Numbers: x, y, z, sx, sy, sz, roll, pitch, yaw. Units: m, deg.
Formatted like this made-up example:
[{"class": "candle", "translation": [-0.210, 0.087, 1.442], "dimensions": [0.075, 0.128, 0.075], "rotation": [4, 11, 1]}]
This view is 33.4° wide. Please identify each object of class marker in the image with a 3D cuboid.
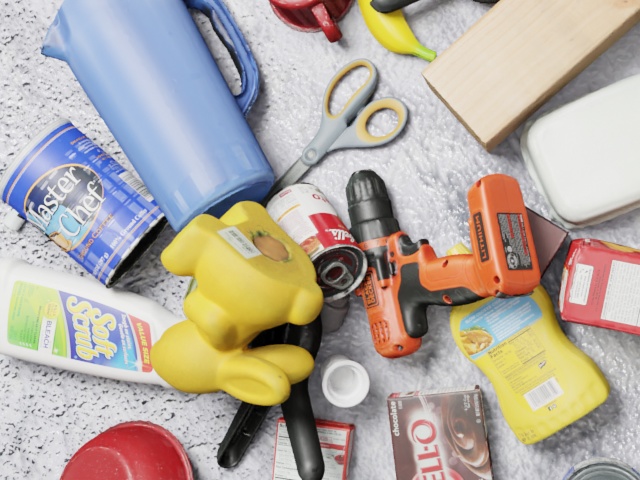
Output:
[{"class": "marker", "translation": [-0.287, -0.062, 1.107], "dimensions": [0.020, 0.020, 0.121], "rotation": [39, 96, 10]}]

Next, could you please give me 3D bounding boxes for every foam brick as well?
[{"class": "foam brick", "translation": [0.186, -0.005, 0.992], "dimensions": [0.078, 0.053, 0.051], "rotation": [33, 95, 10]}]

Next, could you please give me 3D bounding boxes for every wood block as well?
[{"class": "wood block", "translation": [0.201, -0.183, 0.973], "dimensions": [0.206, 0.090, 0.090], "rotation": [-42, 81, 8]}]

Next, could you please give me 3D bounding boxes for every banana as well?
[{"class": "banana", "translation": [0.067, -0.265, 1.032], "dimensions": [0.069, 0.037, 0.198], "rotation": [-6, 89, -7]}]

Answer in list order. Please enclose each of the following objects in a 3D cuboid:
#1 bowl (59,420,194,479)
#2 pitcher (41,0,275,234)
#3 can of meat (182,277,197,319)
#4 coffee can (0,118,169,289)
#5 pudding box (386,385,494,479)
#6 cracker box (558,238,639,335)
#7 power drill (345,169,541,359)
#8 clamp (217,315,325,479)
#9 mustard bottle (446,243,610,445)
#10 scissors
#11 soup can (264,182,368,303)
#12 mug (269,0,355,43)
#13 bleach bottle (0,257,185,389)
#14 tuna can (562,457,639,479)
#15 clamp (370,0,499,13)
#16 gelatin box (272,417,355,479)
[{"class": "bowl", "translation": [-0.203, 0.250, 1.034], "dimensions": [0.162, 0.055, 0.162], "rotation": [-11, 66, 26]}, {"class": "pitcher", "translation": [-0.136, -0.134, 1.017], "dimensions": [0.149, 0.144, 0.243], "rotation": [-35, 79, 17]}, {"class": "can of meat", "translation": [-0.083, 0.036, 1.030], "dimensions": [0.057, 0.084, 0.102], "rotation": [21, 93, 11]}, {"class": "coffee can", "translation": [-0.227, -0.036, 1.042], "dimensions": [0.140, 0.103, 0.103], "rotation": [40, 96, 0]}, {"class": "pudding box", "translation": [0.115, 0.197, 1.009], "dimensions": [0.090, 0.039, 0.113], "rotation": [-7, 88, 11]}, {"class": "cracker box", "translation": [0.315, 0.050, 0.908], "dimensions": [0.214, 0.164, 0.072], "rotation": [11, 93, 12]}, {"class": "power drill", "translation": [0.102, 0.003, 0.966], "dimensions": [0.188, 0.057, 0.184], "rotation": [-23, 75, 48]}, {"class": "clamp", "translation": [-0.032, 0.128, 1.007], "dimensions": [0.165, 0.036, 0.210], "rotation": [4, 81, 55]}, {"class": "mustard bottle", "translation": [0.177, 0.086, 0.989], "dimensions": [0.096, 0.058, 0.191], "rotation": [-36, 82, 21]}, {"class": "scissors", "translation": [0.012, -0.080, 1.048], "dimensions": [0.096, 0.016, 0.202], "rotation": [30, 95, 11]}, {"class": "soup can", "translation": [-0.007, 0.001, 1.002], "dimensions": [0.068, 0.068, 0.102], "rotation": [-40, 46, 8]}, {"class": "mug", "translation": [-0.011, -0.243, 1.022], "dimensions": [0.093, 0.081, 0.117], "rotation": [-24, 84, 10]}, {"class": "bleach bottle", "translation": [-0.204, 0.087, 1.067], "dimensions": [0.251, 0.068, 0.102], "rotation": [9, 91, 9]}, {"class": "tuna can", "translation": [0.261, 0.244, 0.981], "dimensions": [0.086, 0.033, 0.086], "rotation": [0, 89, 11]}, {"class": "clamp", "translation": [0.128, -0.256, 1.001], "dimensions": [0.171, 0.039, 0.120], "rotation": [15, 93, 1]}, {"class": "gelatin box", "translation": [-0.007, 0.219, 1.039], "dimensions": [0.073, 0.030, 0.089], "rotation": [5, 90, 13]}]
